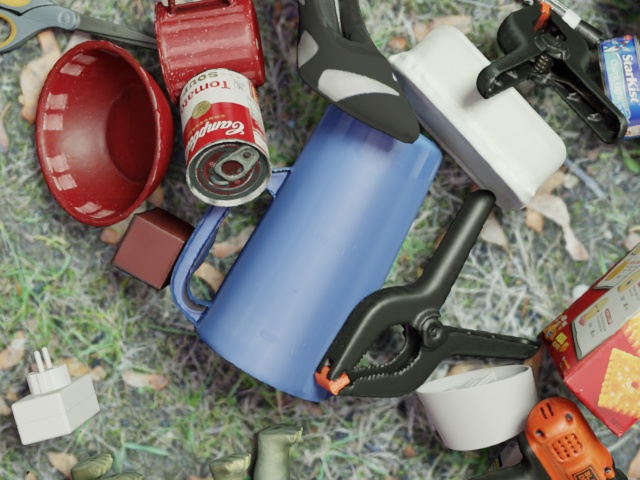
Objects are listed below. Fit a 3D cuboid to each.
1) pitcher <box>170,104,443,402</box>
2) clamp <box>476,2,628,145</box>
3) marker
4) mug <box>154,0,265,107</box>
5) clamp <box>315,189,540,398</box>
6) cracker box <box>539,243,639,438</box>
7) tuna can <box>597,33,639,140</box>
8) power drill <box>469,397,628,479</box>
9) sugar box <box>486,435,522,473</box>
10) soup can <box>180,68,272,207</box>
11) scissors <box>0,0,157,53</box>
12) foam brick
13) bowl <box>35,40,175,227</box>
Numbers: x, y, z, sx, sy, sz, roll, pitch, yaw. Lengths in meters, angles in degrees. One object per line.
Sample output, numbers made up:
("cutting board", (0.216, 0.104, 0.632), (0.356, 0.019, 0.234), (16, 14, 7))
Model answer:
("pitcher", (-0.006, 0.001, 0.912), (0.145, 0.149, 0.243), (31, 96, 38))
("clamp", (0.171, -0.143, 0.847), (0.120, 0.171, 0.039), (18, 124, -18))
("marker", (0.195, -0.204, 0.922), (0.121, 0.020, 0.020), (37, 98, 2))
("mug", (-0.095, -0.176, 0.920), (0.081, 0.093, 0.117), (-9, 130, 3))
("clamp", (0.093, 0.077, 0.896), (0.209, 0.036, 0.164), (-35, 114, -17))
("cracker box", (0.285, 0.046, 0.860), (0.214, 0.164, 0.072), (-44, 92, 9))
("tuna can", (0.255, -0.126, 0.887), (0.034, 0.086, 0.086), (-10, 94, 18))
("power drill", (0.168, 0.235, 0.887), (0.188, 0.057, 0.184), (-31, 113, 8))
("sugar box", (0.170, 0.259, 0.954), (0.093, 0.048, 0.176), (37, 95, 2))
("soup can", (-0.079, -0.086, 0.874), (0.068, 0.102, 0.068), (-6, 134, -6))
("scissors", (-0.243, -0.187, 0.973), (0.202, 0.016, 0.096), (33, 103, 9))
("foam brick", (-0.145, 0.007, 0.955), (0.051, 0.078, 0.053), (28, 99, 3))
("bowl", (-0.180, -0.093, 0.942), (0.162, 0.055, 0.162), (4, 97, 37))
